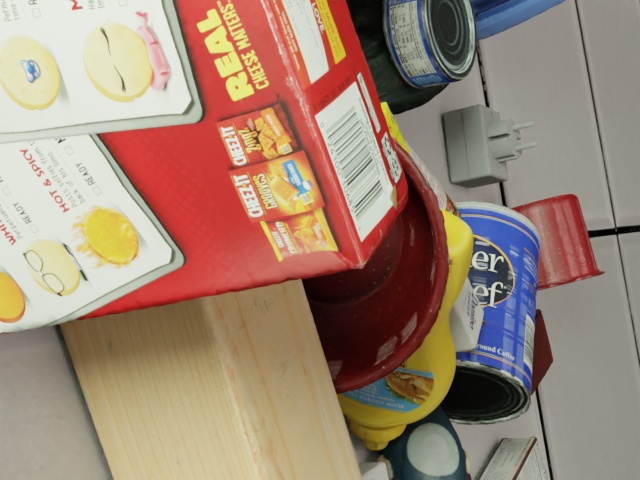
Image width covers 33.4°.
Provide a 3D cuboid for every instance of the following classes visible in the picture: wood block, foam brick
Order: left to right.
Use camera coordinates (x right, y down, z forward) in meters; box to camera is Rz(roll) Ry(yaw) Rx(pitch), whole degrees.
[{"bbox_3d":[-0.053,0.076,0.538,0.090,0.091,0.206,-33,109,-58],"label":"wood block"},{"bbox_3d":[0.166,0.101,0.940,0.078,0.053,0.051,-35,111,-56],"label":"foam brick"}]

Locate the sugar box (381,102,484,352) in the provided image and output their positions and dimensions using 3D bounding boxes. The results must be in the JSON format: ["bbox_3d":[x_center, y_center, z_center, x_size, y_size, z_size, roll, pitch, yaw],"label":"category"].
[{"bbox_3d":[0.035,0.002,0.709,0.176,0.093,0.048,61,32,-29],"label":"sugar box"}]

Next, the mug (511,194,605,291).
[{"bbox_3d":[0.215,0.005,1.032,0.117,0.093,0.081,88,-12,-86],"label":"mug"}]

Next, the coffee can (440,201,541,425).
[{"bbox_3d":[0.113,0.056,0.815,0.102,0.103,0.140,46,44,-43],"label":"coffee can"}]

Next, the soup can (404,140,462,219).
[{"bbox_3d":[0.051,-0.031,0.772,0.102,0.069,0.068,45,44,-43],"label":"soup can"}]

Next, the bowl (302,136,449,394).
[{"bbox_3d":[-0.004,0.001,0.585,0.055,0.162,0.162,-35,111,-67],"label":"bowl"}]

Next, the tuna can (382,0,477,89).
[{"bbox_3d":[0.080,-0.153,0.760,0.086,0.034,0.086,12,76,-56],"label":"tuna can"}]

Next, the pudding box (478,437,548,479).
[{"bbox_3d":[0.166,0.233,0.911,0.113,0.039,0.090,-38,113,-59],"label":"pudding box"}]

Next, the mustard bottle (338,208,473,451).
[{"bbox_3d":[0.040,0.063,0.682,0.058,0.096,0.192,-55,154,-49],"label":"mustard bottle"}]

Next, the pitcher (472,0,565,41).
[{"bbox_3d":[0.217,-0.278,0.958,0.144,0.243,0.149,-15,87,-57],"label":"pitcher"}]

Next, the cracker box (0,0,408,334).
[{"bbox_3d":[-0.093,-0.057,0.392,0.072,0.214,0.164,-50,124,-55],"label":"cracker box"}]
